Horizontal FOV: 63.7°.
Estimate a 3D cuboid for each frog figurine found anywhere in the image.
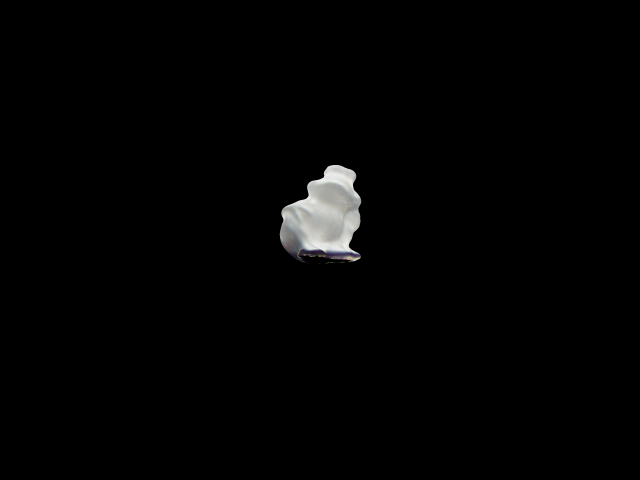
[{"bbox_3d":[0.003,-0.043,0.850,0.137,0.161,0.121,3,-13,-15],"label":"frog figurine"}]
